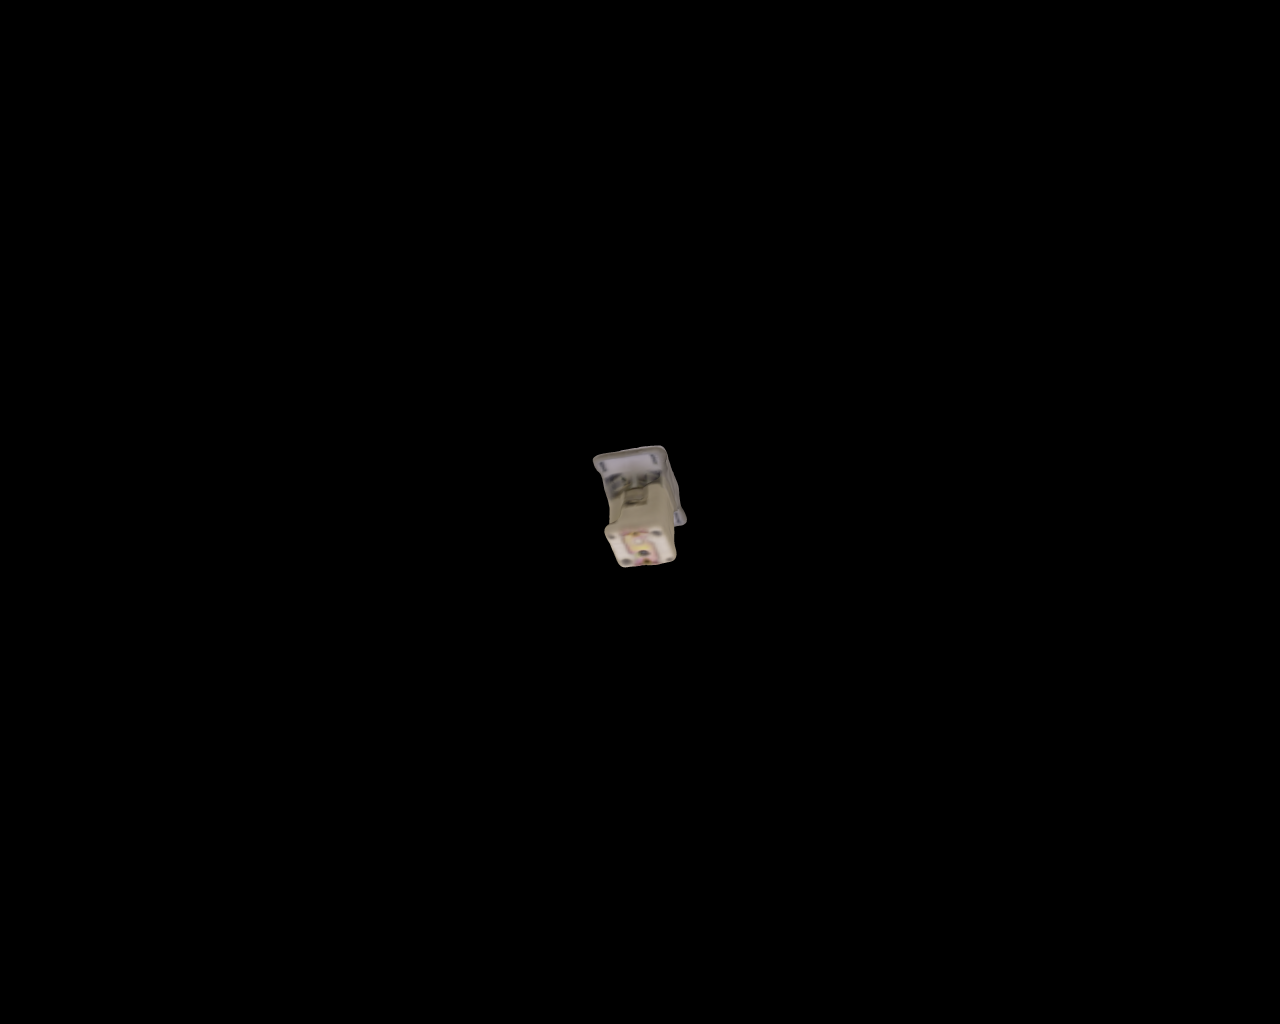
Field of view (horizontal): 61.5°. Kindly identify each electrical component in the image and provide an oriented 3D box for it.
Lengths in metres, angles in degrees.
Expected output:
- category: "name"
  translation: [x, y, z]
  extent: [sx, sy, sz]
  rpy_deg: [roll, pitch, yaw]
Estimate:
- category: "electrical component"
  translation: [0.001, -0.003, 0.650]
  extent: [0.042, 0.064, 0.081]
  rpy_deg: [-8, -35, 11]
